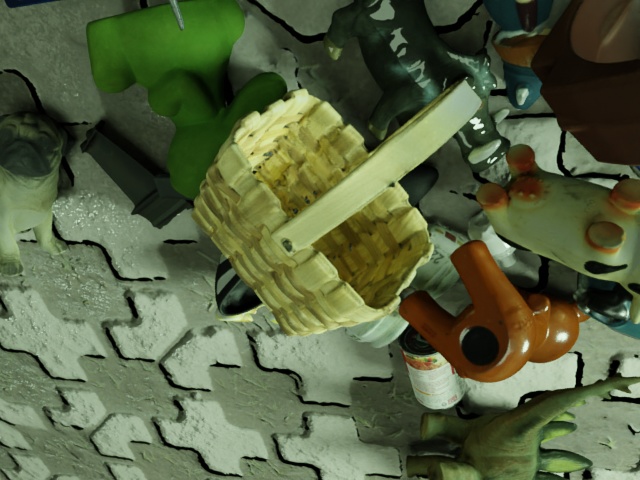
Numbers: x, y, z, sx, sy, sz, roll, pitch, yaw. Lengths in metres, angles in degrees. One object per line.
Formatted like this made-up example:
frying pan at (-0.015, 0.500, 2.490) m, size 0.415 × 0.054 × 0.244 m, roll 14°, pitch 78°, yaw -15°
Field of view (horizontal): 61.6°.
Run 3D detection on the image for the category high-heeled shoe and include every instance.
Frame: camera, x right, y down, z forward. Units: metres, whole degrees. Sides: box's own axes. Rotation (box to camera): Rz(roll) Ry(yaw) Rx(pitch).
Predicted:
high-heeled shoe at (-0.001, -0.002, 0.547) m, size 0.249 × 0.145 × 0.086 m, roll -21°, pitch 118°, yaw 30°

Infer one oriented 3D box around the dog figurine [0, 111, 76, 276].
dog figurine at (-0.385, -0.077, 0.644) m, size 0.172 × 0.121 × 0.190 m, roll 15°, pitch 114°, yaw 0°

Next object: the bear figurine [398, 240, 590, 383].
bear figurine at (0.198, 0.076, 0.565) m, size 0.132 × 0.196 × 0.120 m, roll 54°, pitch 125°, yaw 23°

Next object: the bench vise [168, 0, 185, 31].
bench vise at (0.001, -0.216, 0.332) m, size 0.241 × 0.224 × 0.128 m, roll -3°, pitch 122°, yaw 15°

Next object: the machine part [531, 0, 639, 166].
machine part at (0.251, -0.142, 0.321) m, size 0.087 × 0.201 × 0.202 m, roll 40°, pitch 171°, yaw -20°

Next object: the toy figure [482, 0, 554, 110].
toy figure at (0.160, -0.176, 0.425) m, size 0.058 × 0.064 × 0.154 m, roll 3°, pitch 133°, yaw 37°

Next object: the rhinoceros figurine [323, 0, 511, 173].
rhinoceros figurine at (0.090, -0.138, 0.456) m, size 0.112 × 0.073 × 0.190 m, roll -23°, pitch 114°, yaw 41°

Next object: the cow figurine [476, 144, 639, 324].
cow figurine at (0.242, 0.001, 0.463) m, size 0.195 × 0.085 × 0.127 m, roll 27°, pitch 168°, yaw 34°

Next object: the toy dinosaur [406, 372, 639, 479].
toy dinosaur at (0.230, 0.278, 0.697) m, size 0.199 × 0.105 × 0.470 m, roll 2°, pitch 143°, yaw -4°

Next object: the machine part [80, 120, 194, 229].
machine part at (-0.216, -0.073, 0.624) m, size 0.084 × 0.039 × 0.138 m, roll -25°, pitch 117°, yaw 35°

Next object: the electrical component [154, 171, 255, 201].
electrical component at (-0.117, -0.063, 0.596) m, size 0.119 × 0.048 × 0.074 m, roll 1°, pitch 125°, yaw 15°

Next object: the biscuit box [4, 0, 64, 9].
biscuit box at (-0.191, -0.252, 0.471) m, size 0.203 × 0.059 × 0.062 m, roll -1°, pitch 125°, yaw 16°

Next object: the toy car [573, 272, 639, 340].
toy car at (0.337, 0.063, 0.532) m, size 0.162 × 0.109 × 0.102 m, roll 5°, pitch 149°, yaw 22°

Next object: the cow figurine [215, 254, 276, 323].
cow figurine at (-0.043, 0.051, 0.644) m, size 0.167 × 0.068 × 0.098 m, roll -5°, pitch 80°, yaw 17°

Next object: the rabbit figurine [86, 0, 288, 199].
rabbit figurine at (-0.110, -0.128, 0.507) m, size 0.159 × 0.121 × 0.170 m, roll -13°, pitch 108°, yaw -2°

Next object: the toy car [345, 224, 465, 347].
toy car at (0.089, 0.060, 0.623) m, size 0.073 × 0.056 × 0.201 m, roll 31°, pitch 127°, yaw -8°
